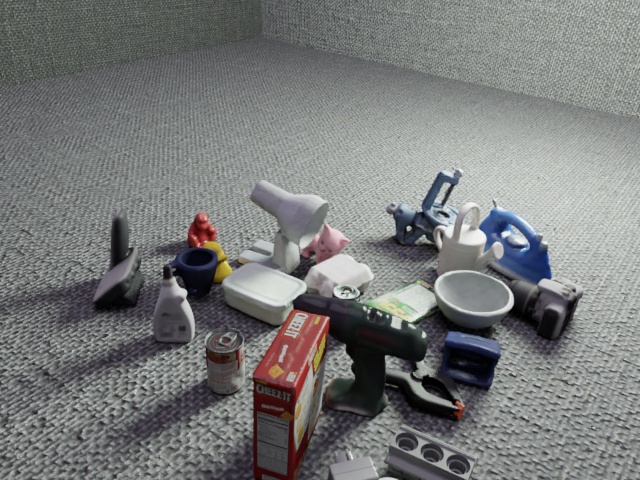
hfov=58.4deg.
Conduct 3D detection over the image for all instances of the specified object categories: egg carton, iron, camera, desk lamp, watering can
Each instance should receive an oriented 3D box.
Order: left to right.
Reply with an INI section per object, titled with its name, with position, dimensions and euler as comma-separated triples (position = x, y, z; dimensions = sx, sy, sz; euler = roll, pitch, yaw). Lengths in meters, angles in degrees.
[desk lamp]
position = -0.088, -0.025, 1.326
dimensions = 0.202, 0.214, 0.118
euler = 17, 33, 22
[egg carton]
position = 0.041, 0.090, 1.286
dimensions = 0.151, 0.069, 0.107
euler = -25, 40, -39
[watering can]
position = 0.344, 0.005, 1.340
dimensions = 0.172, 0.194, 0.101
euler = 16, 33, 20
[iron]
position = 0.488, 0.008, 1.401
dimensions = 0.119, 0.141, 0.257
euler = -13, 34, -25
[camera]
position = 0.483, 0.124, 1.245
dimensions = 0.136, 0.101, 0.143
euler = 25, 36, 31

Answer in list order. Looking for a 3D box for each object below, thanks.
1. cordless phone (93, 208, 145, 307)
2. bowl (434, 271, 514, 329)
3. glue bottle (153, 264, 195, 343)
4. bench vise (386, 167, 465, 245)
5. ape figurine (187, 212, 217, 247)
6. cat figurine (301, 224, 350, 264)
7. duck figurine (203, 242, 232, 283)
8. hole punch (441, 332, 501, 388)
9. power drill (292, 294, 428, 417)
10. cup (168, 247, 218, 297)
[cordless phone]
position = -0.433, 0.036, 1.213
dimensions = 0.094, 0.185, 0.147
euler = -1, 31, -8
[bowl]
position = 0.323, 0.139, 1.228
dimensions = 0.167, 0.075, 0.167
euler = 3, 30, -1
[glue bottle]
position = -0.284, 0.121, 1.097
dimensions = 0.078, 0.173, 0.037
euler = 1, 31, -3
[bench vise]
position = 0.279, -0.081, 1.453
dimensions = 0.207, 0.220, 0.121
euler = 0, 31, -6
[ape figurine]
position = -0.295, -0.025, 1.424
dimensions = 0.078, 0.092, 0.076
euler = -11, 33, -23
[cat figurine]
position = 0.013, 0.005, 1.380
dimensions = 0.067, 0.118, 0.127
euler = -19, 37, -33
[duck figurine]
position = -0.250, 0.042, 1.321
dimensions = 0.104, 0.086, 0.078
euler = 21, 35, 27
[hole punch]
position = 0.285, 0.210, 1.088
dimensions = 0.108, 0.091, 0.101
euler = 12, 32, 14
[power drill]
position = 0.061, 0.195, 0.974
dimensions = 0.229, 0.208, 0.075
euler = 8, 31, 7
[cup]
position = -0.279, 0.079, 1.246
dimensions = 0.118, 0.095, 0.091
euler = -13, 34, -26
